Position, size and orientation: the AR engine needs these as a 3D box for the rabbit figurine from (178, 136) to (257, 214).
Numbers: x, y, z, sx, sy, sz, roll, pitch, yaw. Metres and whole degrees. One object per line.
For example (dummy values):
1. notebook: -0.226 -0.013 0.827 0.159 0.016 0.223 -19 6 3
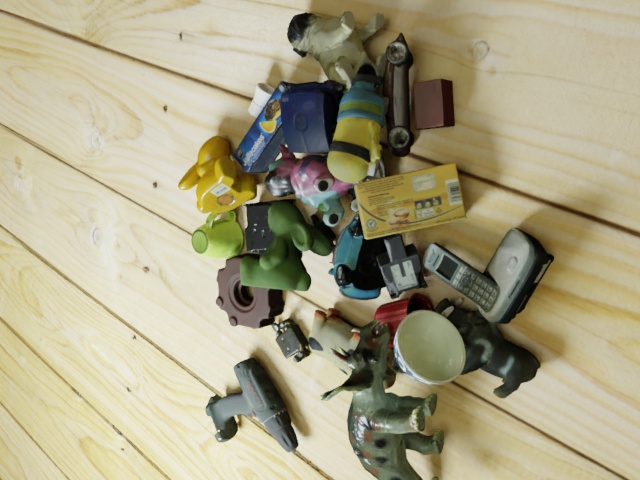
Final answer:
1. rabbit figurine: -0.228 -0.146 1.187 0.162 0.121 0.173 -33 57 30

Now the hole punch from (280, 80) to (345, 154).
1. hole punch: -0.014 -0.217 0.967 0.142 0.092 0.115 11 142 42

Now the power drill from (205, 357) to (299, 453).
1. power drill: -0.166 0.404 1.244 0.207 0.086 0.232 -35 75 38

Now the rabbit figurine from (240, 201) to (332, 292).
1. rabbit figurine: -0.067 0.009 1.022 0.159 0.121 0.170 2 86 36

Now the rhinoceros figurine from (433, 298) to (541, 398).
1. rhinoceros figurine: 0.268 0.173 0.895 0.190 0.073 0.112 36 118 25

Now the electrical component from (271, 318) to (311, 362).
1. electrical component: -0.065 0.216 1.160 0.078 0.045 0.102 -34 77 33

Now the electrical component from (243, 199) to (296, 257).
1. electrical component: -0.102 -0.018 1.141 0.115 0.058 0.134 -4 95 38

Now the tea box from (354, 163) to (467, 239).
1. tea box: 0.148 -0.063 0.899 0.170 0.068 0.098 -10 91 4

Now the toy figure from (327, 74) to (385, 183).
1. toy figure: 0.062 -0.182 0.889 0.089 0.082 0.180 3 84 10

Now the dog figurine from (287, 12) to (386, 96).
1. dog figurine: 0.018 -0.333 0.990 0.191 0.121 0.172 15 103 48

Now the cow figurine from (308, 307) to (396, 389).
1. cow figurine: 0.060 0.228 1.049 0.195 0.085 0.127 27 107 27

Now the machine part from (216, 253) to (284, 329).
1. machine part: -0.159 0.114 1.206 0.180 0.056 0.179 6 100 34

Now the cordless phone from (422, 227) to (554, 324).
1. cordless phone: 0.264 0.032 0.872 0.184 0.088 0.146 36 117 31

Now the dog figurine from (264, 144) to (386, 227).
1. dog figurine: 0.000 -0.130 1.022 0.219 0.191 0.108 41 159 51

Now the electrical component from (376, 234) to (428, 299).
1. electrical component: 0.138 0.039 0.941 0.075 0.048 0.119 -22 113 6

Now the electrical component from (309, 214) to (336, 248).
1. electrical component: -0.002 -0.003 1.093 0.063 0.021 0.094 -44 73 33

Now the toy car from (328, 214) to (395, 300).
1. toy car: 0.069 0.025 1.001 0.103 0.109 0.161 18 101 58

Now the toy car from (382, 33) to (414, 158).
1. toy car: 0.132 -0.242 0.912 0.053 0.089 0.202 -1 99 18

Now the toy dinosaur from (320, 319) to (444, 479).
1. toy dinosaur: 0.114 0.347 0.956 0.192 0.131 0.404 2 116 28

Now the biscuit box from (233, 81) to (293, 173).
1. biscuit box: -0.097 -0.225 1.100 0.059 0.063 0.202 52 122 19
